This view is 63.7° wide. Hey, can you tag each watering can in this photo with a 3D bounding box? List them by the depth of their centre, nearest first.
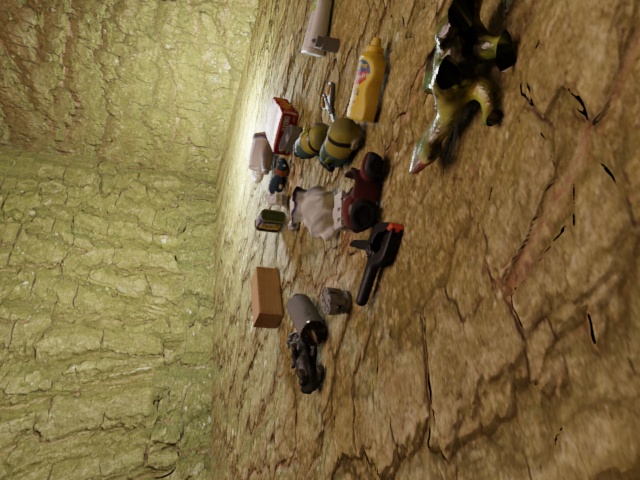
[{"bbox_3d":[-0.242,-0.353,2.184,0.348,0.104,0.225,-174,92,-73],"label":"watering can"}]

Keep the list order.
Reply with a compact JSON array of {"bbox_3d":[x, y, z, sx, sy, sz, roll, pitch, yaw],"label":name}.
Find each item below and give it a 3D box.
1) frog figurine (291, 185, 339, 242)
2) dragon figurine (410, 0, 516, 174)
[{"bbox_3d":[0.004,-0.071,1.411,0.161,0.123,0.136,31,109,30],"label":"frog figurine"},{"bbox_3d":[0.213,-0.307,0.845,0.244,0.122,0.408,-137,57,-77],"label":"dragon figurine"}]
